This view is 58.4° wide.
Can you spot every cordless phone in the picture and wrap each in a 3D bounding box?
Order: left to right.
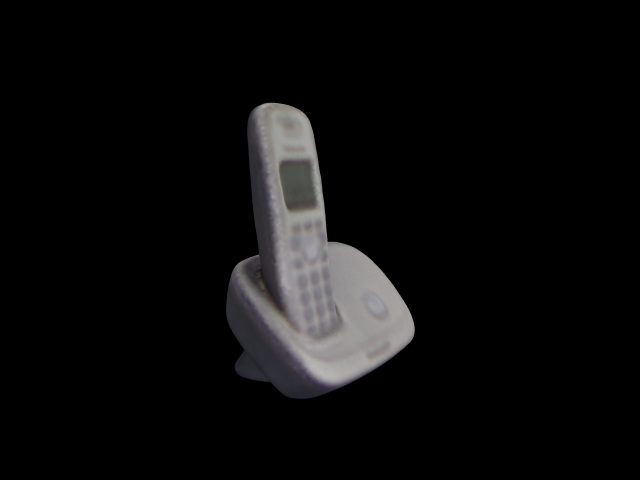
[{"bbox_3d":[0.004,0.001,0.400,0.093,0.185,0.148,6,10,32],"label":"cordless phone"}]
